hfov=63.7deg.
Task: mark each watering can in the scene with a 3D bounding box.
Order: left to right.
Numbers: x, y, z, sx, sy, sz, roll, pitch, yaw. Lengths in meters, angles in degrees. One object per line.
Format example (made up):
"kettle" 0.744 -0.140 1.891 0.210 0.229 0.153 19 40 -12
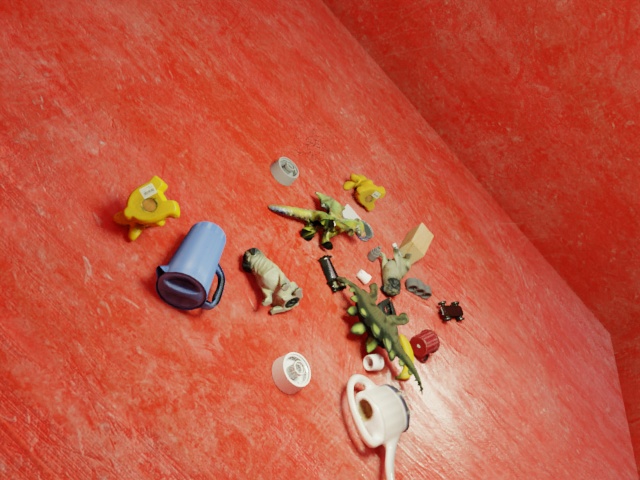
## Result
"watering can" 0.190 0.563 1.533 0.224 0.353 0.102 4 -35 -49

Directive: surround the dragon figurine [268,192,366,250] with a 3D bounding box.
"dragon figurine" 0.006 -0.098 1.947 0.408 0.120 0.248 28 30 -14
